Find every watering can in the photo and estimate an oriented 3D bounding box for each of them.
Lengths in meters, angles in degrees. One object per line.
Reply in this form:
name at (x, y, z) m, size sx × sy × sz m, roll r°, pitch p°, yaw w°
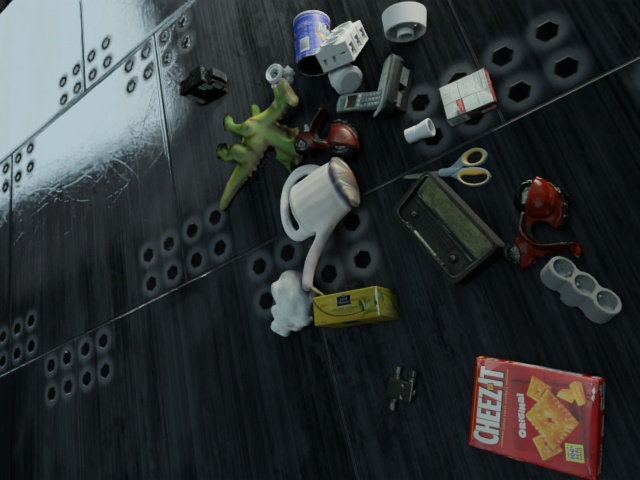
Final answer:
watering can at (0.004, -0.063, 1.250) m, size 0.222 × 0.103 × 0.356 m, roll -33°, pitch 50°, yaw 23°

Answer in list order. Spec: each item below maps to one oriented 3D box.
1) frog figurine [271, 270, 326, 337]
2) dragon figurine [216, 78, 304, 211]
frog figurine at (-0.072, 0.156, 1.250) m, size 0.159 × 0.122 × 0.138 m, roll -43°, pitch 77°, yaw 5°
dragon figurine at (-0.155, -0.245, 1.429) m, size 0.244 × 0.123 × 0.405 m, roll 21°, pitch 107°, yaw 31°
